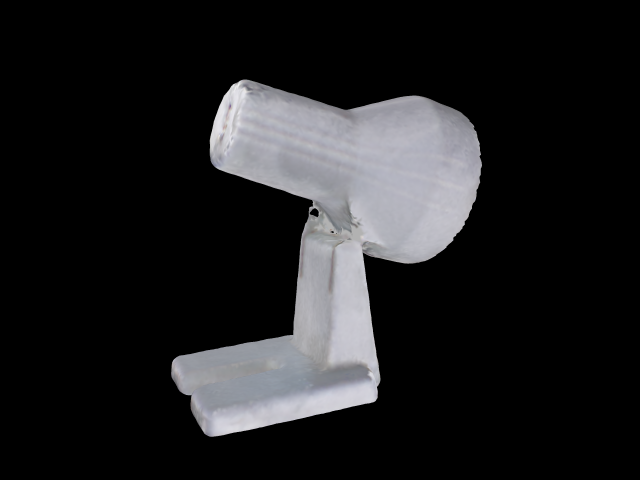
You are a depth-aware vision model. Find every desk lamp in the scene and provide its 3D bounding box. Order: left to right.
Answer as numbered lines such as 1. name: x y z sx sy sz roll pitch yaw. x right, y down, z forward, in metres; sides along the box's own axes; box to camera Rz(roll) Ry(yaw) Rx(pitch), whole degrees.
1. desk lamp: 0.004 0.001 0.400 0.204 0.213 0.117 -5 11 -28
